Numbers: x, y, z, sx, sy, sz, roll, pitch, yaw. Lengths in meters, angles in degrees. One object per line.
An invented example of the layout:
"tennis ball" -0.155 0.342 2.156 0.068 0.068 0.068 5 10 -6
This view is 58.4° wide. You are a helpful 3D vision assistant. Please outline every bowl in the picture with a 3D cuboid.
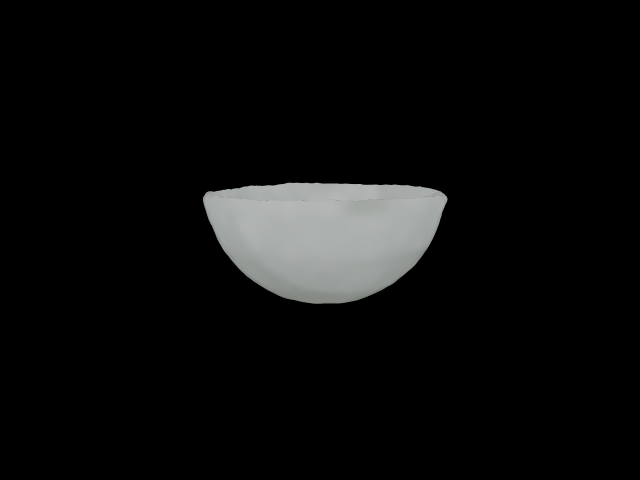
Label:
"bowl" 0.004 0.001 0.400 0.167 0.075 0.167 0 9 0
